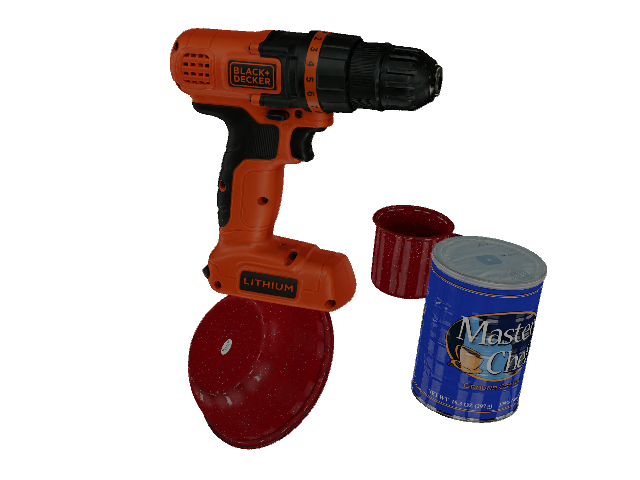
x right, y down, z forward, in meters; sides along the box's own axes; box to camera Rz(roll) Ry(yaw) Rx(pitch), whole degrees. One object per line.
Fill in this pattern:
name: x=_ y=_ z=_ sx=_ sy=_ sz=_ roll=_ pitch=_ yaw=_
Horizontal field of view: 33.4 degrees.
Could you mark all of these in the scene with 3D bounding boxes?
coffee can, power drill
coffee can: x=0.143 y=0.079 z=0.975 sx=0.103 sy=0.140 sz=0.103 roll=6 pitch=23 yaw=-3
power drill: x=-0.011 y=-0.049 z=0.723 sx=0.185 sy=0.188 sz=0.057 roll=9 pitch=22 yaw=20

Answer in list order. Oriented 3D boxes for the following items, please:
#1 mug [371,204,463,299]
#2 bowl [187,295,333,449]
mug: x=0.114 y=0.015 z=1.223 sx=0.117 sy=0.081 sz=0.093 roll=4 pitch=25 yaw=-3
bowl: x=-0.067 y=0.102 z=0.955 sx=0.162 sy=0.162 sz=0.055 roll=0 pitch=-22 yaw=42
